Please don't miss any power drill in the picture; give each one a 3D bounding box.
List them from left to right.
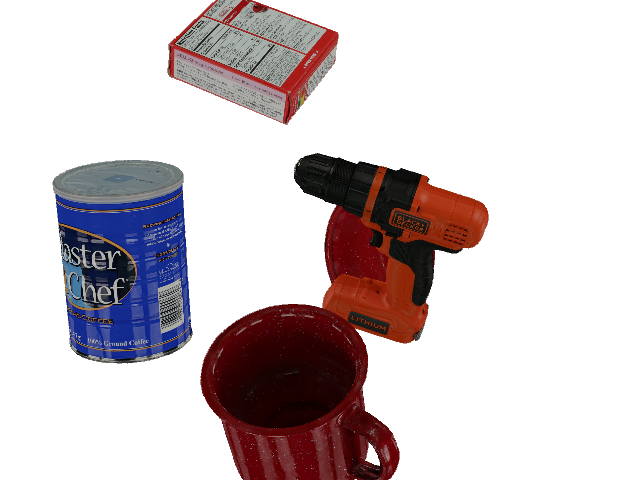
[{"bbox_3d":[0.053,0.008,1.030,0.184,0.188,0.057,19,47,7],"label":"power drill"}]

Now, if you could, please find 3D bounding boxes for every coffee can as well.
[{"bbox_3d":[-0.159,0.015,0.869,0.103,0.140,0.103,-1,19,0],"label":"coffee can"}]

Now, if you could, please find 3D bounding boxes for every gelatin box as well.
[{"bbox_3d":[-0.043,-0.120,0.693,0.089,0.030,0.073,23,49,13],"label":"gelatin box"}]

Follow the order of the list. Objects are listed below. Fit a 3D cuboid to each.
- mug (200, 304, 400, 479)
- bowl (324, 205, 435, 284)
[{"bbox_3d":[-0.006,0.101,0.606,0.117,0.081,0.093,21,51,28],"label":"mug"},{"bbox_3d":[0.082,0.015,1.230,0.161,0.162,0.055,0,-8,-42],"label":"bowl"}]
